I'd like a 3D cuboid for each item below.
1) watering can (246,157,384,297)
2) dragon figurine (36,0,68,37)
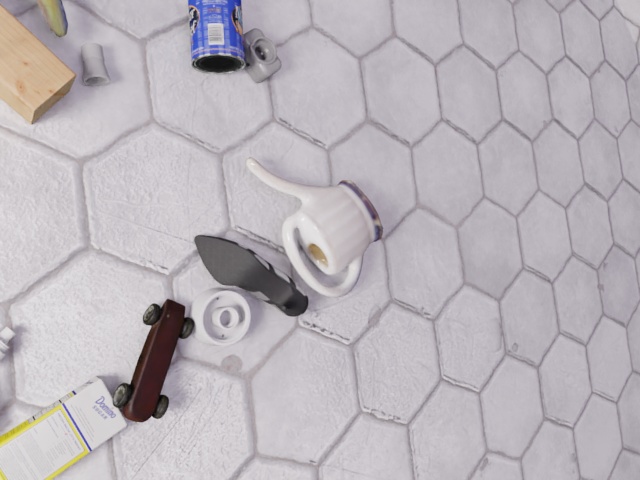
[{"bbox_3d":[0.003,-0.054,1.067,0.227,0.103,0.344,-36,105,-32],"label":"watering can"},{"bbox_3d":[-0.547,-0.506,0.786,0.244,0.121,0.411,-11,87,-19],"label":"dragon figurine"}]
